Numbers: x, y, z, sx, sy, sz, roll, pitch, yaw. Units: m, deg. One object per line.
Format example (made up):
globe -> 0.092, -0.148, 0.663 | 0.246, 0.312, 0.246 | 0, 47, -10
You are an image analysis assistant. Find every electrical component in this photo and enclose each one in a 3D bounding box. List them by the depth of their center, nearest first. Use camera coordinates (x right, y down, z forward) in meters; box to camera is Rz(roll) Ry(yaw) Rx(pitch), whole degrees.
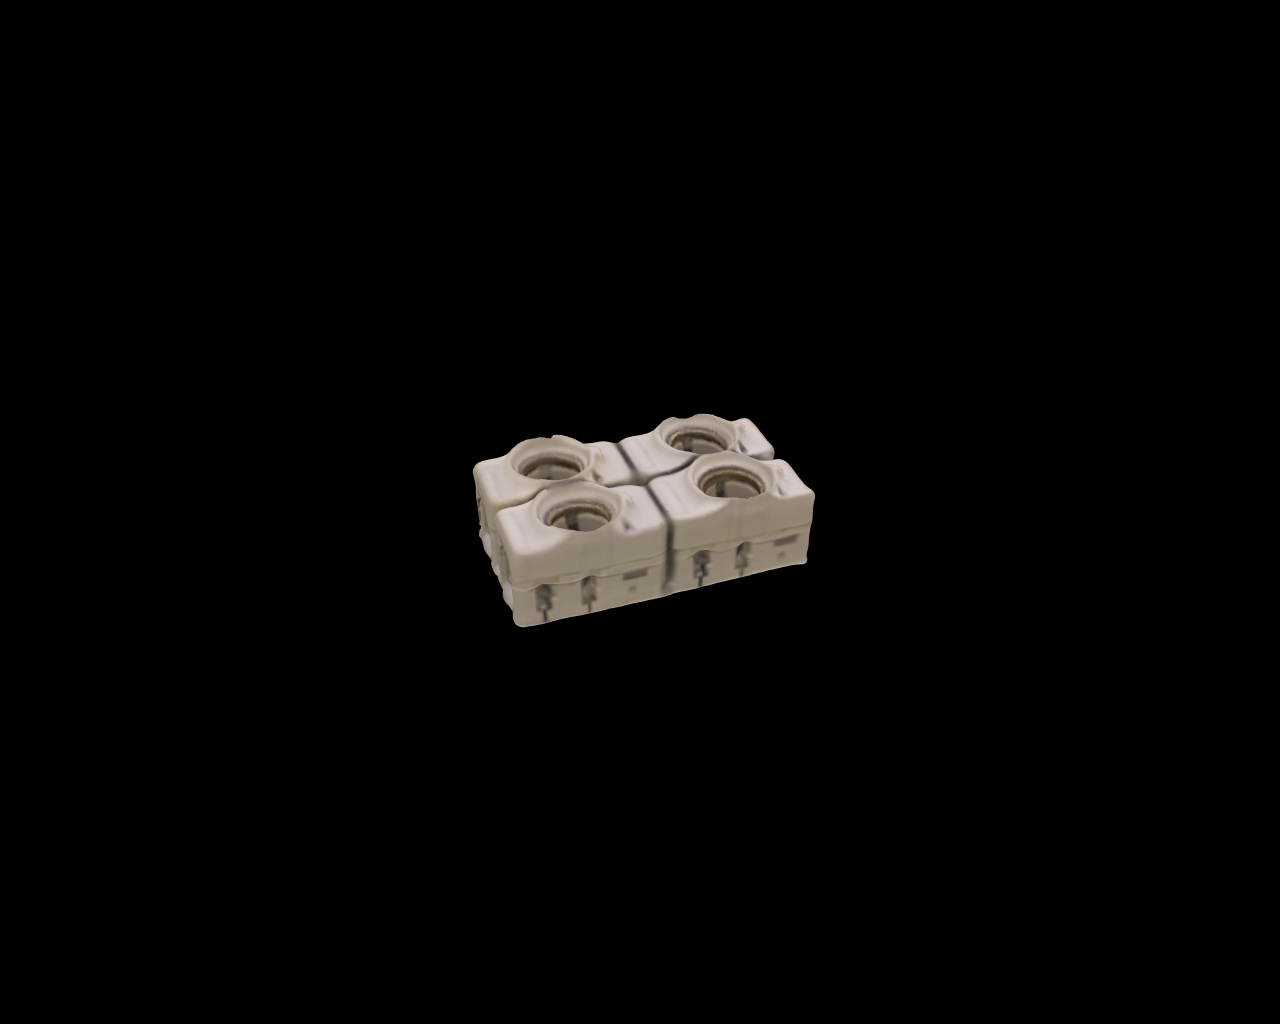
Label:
electrical component -> 0.001, -0.003, 0.650 | 0.186, 0.060, 0.105 | -11, 36, -16
